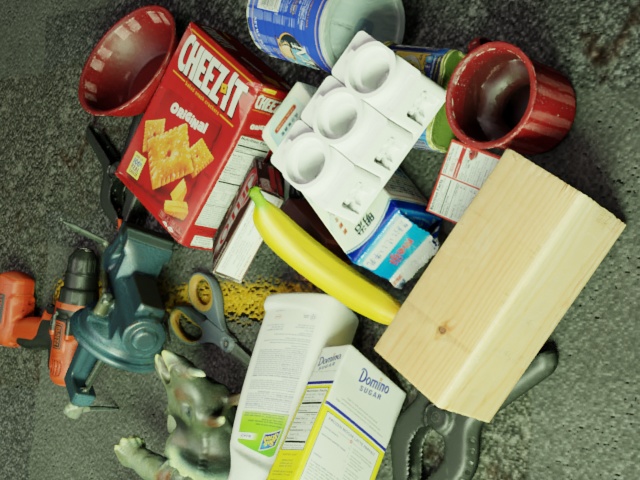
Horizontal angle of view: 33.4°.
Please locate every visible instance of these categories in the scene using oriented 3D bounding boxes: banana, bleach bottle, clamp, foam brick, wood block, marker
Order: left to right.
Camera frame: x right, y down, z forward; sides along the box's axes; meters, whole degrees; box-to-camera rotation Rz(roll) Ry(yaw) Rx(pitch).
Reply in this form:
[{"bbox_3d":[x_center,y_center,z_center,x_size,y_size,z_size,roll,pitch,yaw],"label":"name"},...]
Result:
[{"bbox_3d":[-0.261,-0.090,1.377,0.120,0.039,0.171,-10,73,43],"label":"clamp"},{"bbox_3d":[-0.044,0.173,1.042,0.103,0.068,0.250,-4,54,39],"label":"bleach bottle"},{"bbox_3d":[-0.030,-0.066,1.167,0.020,0.020,0.121,-1,84,44],"label":"marker"},{"bbox_3d":[-0.007,0.001,1.113,0.078,0.051,0.053,48,117,36],"label":"foam brick"},{"bbox_3d":[0.002,0.025,1.036,0.198,0.069,0.037,38,83,3],"label":"banana"},{"bbox_3d":[0.112,0.155,0.988,0.165,0.036,0.210,36,105,42],"label":"clamp"},{"bbox_3d":[0.151,0.040,0.904,0.091,0.090,0.206,40,101,40],"label":"wood block"}]

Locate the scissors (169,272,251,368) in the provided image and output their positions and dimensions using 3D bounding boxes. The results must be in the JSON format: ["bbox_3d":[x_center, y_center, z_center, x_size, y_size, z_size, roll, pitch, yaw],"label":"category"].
[{"bbox_3d":[-0.104,0.098,1.218,0.202,0.016,0.096,16,96,44],"label":"scissors"}]

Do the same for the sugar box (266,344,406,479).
[{"bbox_3d":[0.012,0.195,0.988,0.048,0.093,0.176,-13,43,44],"label":"sugar box"}]

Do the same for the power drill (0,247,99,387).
[{"bbox_3d":[-0.370,0.092,1.444,0.188,0.057,0.184,10,91,44],"label":"power drill"}]

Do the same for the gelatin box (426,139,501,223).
[{"bbox_3d":[0.149,-0.046,0.986,0.089,0.030,0.073,27,104,41],"label":"gelatin box"}]

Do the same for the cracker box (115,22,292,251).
[{"bbox_3d":[-0.136,-0.120,1.239,0.164,0.071,0.214,44,114,38],"label":"cracker box"}]

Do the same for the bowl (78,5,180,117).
[{"bbox_3d":[-0.224,-0.211,1.329,0.162,0.055,0.162,-21,52,29],"label":"bowl"}]

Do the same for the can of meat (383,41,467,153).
[{"bbox_3d":[0.096,-0.137,1.031,0.084,0.057,0.102,14,94,42],"label":"can of meat"}]

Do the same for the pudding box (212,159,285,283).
[{"bbox_3d":[-0.080,-0.022,1.168,0.090,0.039,0.114,-101,36,-66],"label":"pudding box"}]

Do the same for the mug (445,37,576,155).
[{"bbox_3d":[0.167,-0.130,0.943,0.093,0.081,0.117,-41,58,32],"label":"mug"}]

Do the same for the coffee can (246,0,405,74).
[{"bbox_3d":[0.004,-0.224,1.086,0.140,0.102,0.103,27,103,50],"label":"coffee can"}]
